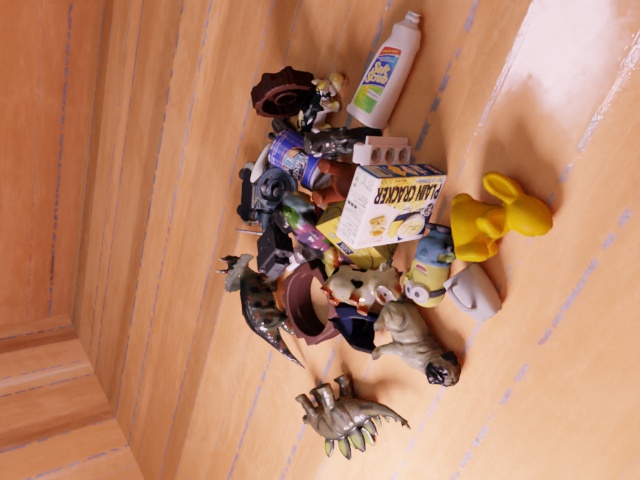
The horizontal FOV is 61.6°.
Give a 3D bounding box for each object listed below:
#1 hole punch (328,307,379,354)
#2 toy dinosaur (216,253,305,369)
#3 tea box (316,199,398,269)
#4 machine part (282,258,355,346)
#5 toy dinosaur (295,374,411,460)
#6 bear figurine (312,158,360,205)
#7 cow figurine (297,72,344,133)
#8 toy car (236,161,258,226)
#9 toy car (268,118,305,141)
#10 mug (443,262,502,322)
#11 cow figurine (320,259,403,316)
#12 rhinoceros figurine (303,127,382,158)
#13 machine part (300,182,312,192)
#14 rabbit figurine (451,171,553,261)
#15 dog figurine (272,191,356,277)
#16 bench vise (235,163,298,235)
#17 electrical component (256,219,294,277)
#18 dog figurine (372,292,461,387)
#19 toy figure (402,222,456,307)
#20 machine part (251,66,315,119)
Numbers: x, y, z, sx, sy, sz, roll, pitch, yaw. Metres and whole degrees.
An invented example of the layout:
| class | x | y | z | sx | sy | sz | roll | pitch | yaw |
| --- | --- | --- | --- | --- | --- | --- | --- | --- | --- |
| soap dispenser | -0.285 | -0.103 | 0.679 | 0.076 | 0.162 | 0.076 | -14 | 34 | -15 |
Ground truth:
| class | x | y | z | sx | sy | sz | roll | pitch | yaw |
| --- | --- | --- | --- | --- | --- | --- | --- | --- | --- |
| hole punch | 0.102 | 0.200 | 1.285 | 0.116 | 0.142 | 0.092 | 44 | 107 | 43 |
| toy dinosaur | -0.171 | 0.191 | 1.555 | 0.131 | 0.192 | 0.405 | -45 | 60 | 46 |
| tea box | 0.086 | -0.011 | 1.241 | 0.169 | 0.068 | 0.098 | 41 | 144 | -19 |
| machine part | -0.003 | 0.163 | 1.433 | 0.201 | 0.087 | 0.201 | -40 | 66 | 44 |
| toy dinosaur | 0.064 | 0.454 | 1.389 | 0.198 | 0.105 | 0.471 | 63 | 146 | 11 |
| bear figurine | 0.088 | -0.107 | 1.253 | 0.196 | 0.132 | 0.120 | 42 | 127 | 45 |
| cow figurine | -0.004 | -0.343 | 1.347 | 0.068 | 0.098 | 0.167 | 51 | 132 | 39 |
| toy car | -0.213 | -0.142 | 1.662 | 0.074 | 0.056 | 0.201 | 21 | 113 | 40 |
| toy car | -0.093 | -0.286 | 1.488 | 0.202 | 0.053 | 0.089 | 53 | 135 | 39 |
| mug | 0.301 | 0.108 | 1.052 | 0.107 | 0.109 | 0.081 | 53 | 128 | 13 |
| cow figurine | 0.106 | 0.101 | 1.224 | 0.195 | 0.085 | 0.127 | 10 | 62 | 47 |
| rhinoceros figurine | 0.051 | -0.224 | 1.237 | 0.112 | 0.190 | 0.073 | -154 | 60 | -65 |
| machine part | -0.018 | -0.194 | 1.435 | 0.084 | 0.039 | 0.138 | 44 | 129 | 43 |
| rabbit figurine | 0.339 | -0.043 | 0.997 | 0.173 | 0.122 | 0.162 | -7 | 80 | 36 |
| dog figurine | -0.003 | -0.004 | 1.327 | 0.108 | 0.191 | 0.219 | -42 | 68 | 6 |
| bench vise | -0.125 | -0.106 | 1.493 | 0.241 | 0.129 | 0.223 | 18 | 89 | 67 |
| electrical component | -0.123 | 0.030 | 1.440 | 0.115 | 0.058 | 0.134 | -52 | 36 | 38 |
| dog figurine | 0.226 | 0.215 | 1.174 | 0.191 | 0.121 | 0.172 | 11 | 108 | 35 |
| toy figure | 0.239 | 0.055 | 1.132 | 0.082 | 0.089 | 0.180 | -130 | 52 | -74 |
| machine part | -0.091 | -0.378 | 1.395 | 0.179 | 0.179 | 0.056 | -30 | 70 | 48 |
